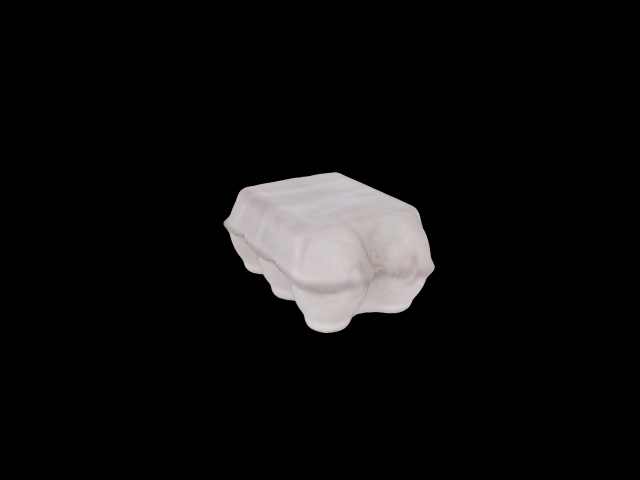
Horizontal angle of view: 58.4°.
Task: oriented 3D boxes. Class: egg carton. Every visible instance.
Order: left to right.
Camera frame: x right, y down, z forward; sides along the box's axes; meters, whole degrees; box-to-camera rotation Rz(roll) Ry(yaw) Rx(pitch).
[{"bbox_3d":[0.004,0.001,0.400,0.107,0.069,0.149,-13,26,-29],"label":"egg carton"}]
